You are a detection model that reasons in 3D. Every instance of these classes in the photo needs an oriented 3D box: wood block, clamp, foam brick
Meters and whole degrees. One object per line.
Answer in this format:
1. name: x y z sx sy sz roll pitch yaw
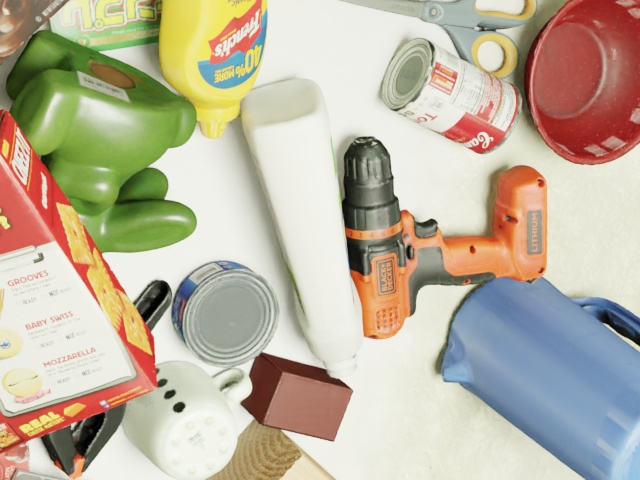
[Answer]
1. wood block: -0.002 0.261 0.954 0.091 0.090 0.206 -47 119 -7
2. clamp: -0.175 0.105 0.850 0.120 0.039 0.171 -6 117 -38
3. foam brick: -0.021 0.137 0.930 0.078 0.053 0.051 19 95 -29

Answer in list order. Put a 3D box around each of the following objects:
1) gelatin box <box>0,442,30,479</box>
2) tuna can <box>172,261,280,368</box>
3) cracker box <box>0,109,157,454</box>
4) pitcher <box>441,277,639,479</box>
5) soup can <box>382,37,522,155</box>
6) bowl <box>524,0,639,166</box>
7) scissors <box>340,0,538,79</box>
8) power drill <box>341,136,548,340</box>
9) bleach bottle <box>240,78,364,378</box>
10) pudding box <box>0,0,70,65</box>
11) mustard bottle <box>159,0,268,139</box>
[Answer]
1. gelatin box: -0.263 0.153 0.828 0.073 0.030 0.089 -1 105 -26
2. tuna can: -0.079 0.061 0.891 0.086 0.034 0.086 -7 108 -24
3. cracker box: -0.228 0.040 0.713 0.164 0.072 0.213 -23 124 4
4. pitcher: 0.236 0.128 0.945 0.144 0.243 0.149 28 97 -32
5. soup can: 0.113 -0.123 0.914 0.102 0.069 0.068 22 94 -29
6. bowl: 0.243 -0.152 0.977 0.161 0.055 0.162 -7 107 -24
7. scissors: 0.103 -0.179 0.923 0.201 0.016 0.096 -12 109 -23
8. power drill: 0.108 -0.014 0.945 0.187 0.057 0.184 -11 114 -16
9. bleach bottle: -0.006 0.001 0.884 0.068 0.102 0.251 -13 118 -1
10. pudding box: -0.237 -0.168 0.724 0.114 0.039 0.090 -38 120 14
11. mustard bottle: -0.077 -0.160 0.783 0.096 0.058 0.192 -38 145 -44
